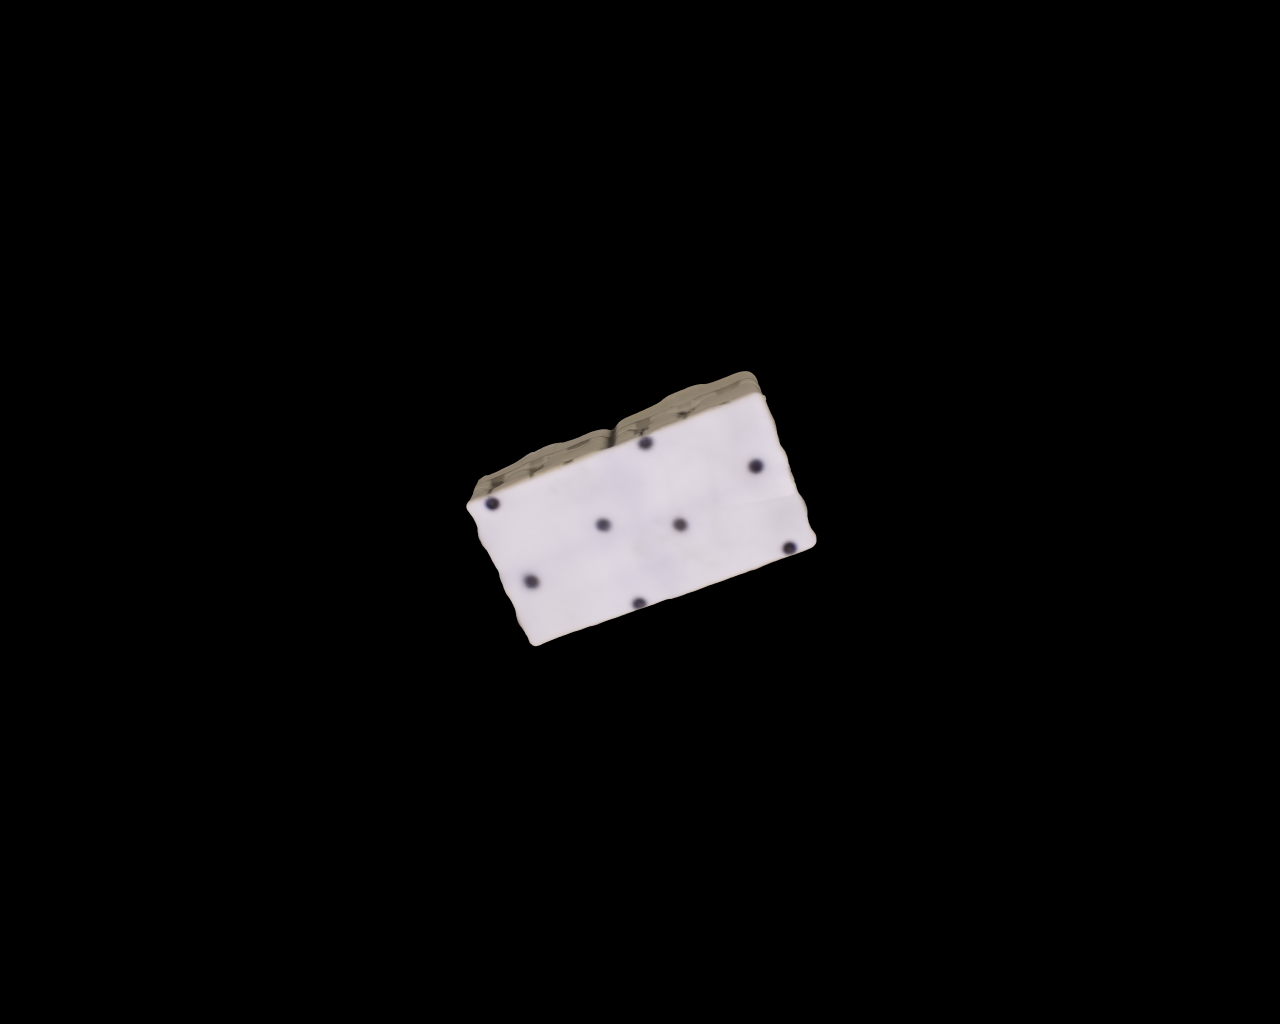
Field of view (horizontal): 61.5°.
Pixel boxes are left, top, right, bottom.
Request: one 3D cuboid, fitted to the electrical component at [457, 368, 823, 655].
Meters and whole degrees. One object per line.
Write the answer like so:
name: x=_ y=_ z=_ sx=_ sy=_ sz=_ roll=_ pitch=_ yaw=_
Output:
electrical component: x=0.001 y=-0.003 z=0.650 sx=0.186 sy=0.105 sz=0.060 roll=-21 pitch=18 yaw=7
